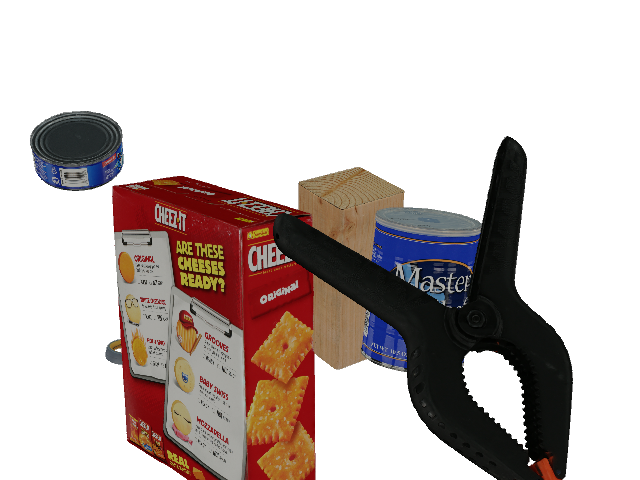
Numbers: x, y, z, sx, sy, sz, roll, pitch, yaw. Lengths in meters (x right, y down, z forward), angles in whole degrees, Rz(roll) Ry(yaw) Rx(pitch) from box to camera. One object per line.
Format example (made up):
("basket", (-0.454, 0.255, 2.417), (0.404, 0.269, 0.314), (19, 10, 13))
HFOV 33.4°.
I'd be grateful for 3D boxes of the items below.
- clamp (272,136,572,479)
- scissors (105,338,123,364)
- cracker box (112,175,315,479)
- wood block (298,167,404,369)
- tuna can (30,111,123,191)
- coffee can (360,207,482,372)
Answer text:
("clamp", (0.072, 0.048, 0.607), (0.164, 0.210, 0.036), (-13, -19, -12))
("scissors", (-0.132, 0.129, 1.168), (0.201, 0.016, 0.096), (1, 26, -20))
("cracker box", (-0.078, 0.071, 0.784), (0.071, 0.214, 0.164), (-14, 21, -39))
("wood block", (0.032, 0.032, 1.241), (0.090, 0.206, 0.090), (-16, 31, -31))
("tuna can", (-0.230, -0.085, 1.014), (0.086, 0.034, 0.086), (2, 42, -2))
("coffee can", (0.097, 0.046, 1.034), (0.103, 0.140, 0.103), (5, 12, -1))
